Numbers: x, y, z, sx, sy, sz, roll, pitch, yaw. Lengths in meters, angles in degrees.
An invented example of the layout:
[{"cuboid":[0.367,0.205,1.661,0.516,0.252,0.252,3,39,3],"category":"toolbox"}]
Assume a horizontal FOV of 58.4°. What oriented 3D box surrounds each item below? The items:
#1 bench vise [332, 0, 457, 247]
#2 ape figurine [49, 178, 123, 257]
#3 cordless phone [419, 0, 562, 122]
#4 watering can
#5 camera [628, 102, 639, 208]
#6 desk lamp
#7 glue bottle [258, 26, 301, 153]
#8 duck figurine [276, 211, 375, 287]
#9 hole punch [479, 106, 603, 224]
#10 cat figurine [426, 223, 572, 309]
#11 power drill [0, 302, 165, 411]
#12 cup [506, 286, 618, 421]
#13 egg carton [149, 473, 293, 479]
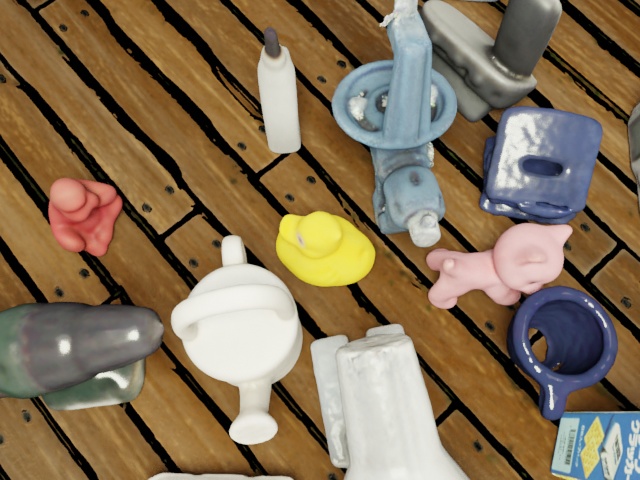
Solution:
[{"cuboid":[0.090,-0.109,0.537,0.121,0.220,0.207,-28,75,-8],"category":"bench vise"},{"cuboid":[-0.243,-0.032,0.578,0.078,0.092,0.076,-36,76,-10],"category":"ape figurine"},{"cuboid":[0.173,-0.222,0.589,0.094,0.185,0.147,-44,78,-12],"category":"cordless phone"},{"cuboid":[-0.064,0.079,0.492,0.101,0.194,0.172,-31,76,-9],"category":"watering can"},{"cuboid":[0.413,-0.095,0.597,0.137,0.101,0.143,3,73,1],"category":"camera"},{"cuboid":[0.051,0.161,0.458,0.118,0.213,0.203,-12,74,-4],"category":"desk lamp"},{"cuboid":[-0.042,-0.156,0.574,0.037,0.173,0.078,-6,73,-2],"category":"glue bottle"},{"cuboid":[0.005,0.002,0.572,0.104,0.086,0.077,17,74,5],"category":"duck figurine"},{"cuboid":[0.228,-0.075,0.595,0.108,0.091,0.101,9,73,2],"category":"hole punch"},{"cuboid":[0.173,0.022,0.551,0.128,0.118,0.067,-5,73,-2],"category":"cat figurine"},{"cuboid":[-0.222,0.099,0.477,0.229,0.208,0.075,-8,73,-3],"category":"power drill"},{"cuboid":[0.212,0.110,0.537,0.091,0.095,0.118,13,74,4],"category":"cup"},{"cuboid":[-0.088,0.262,0.502,0.150,0.069,0.107,1,73,0],"category":"egg carton"}]
